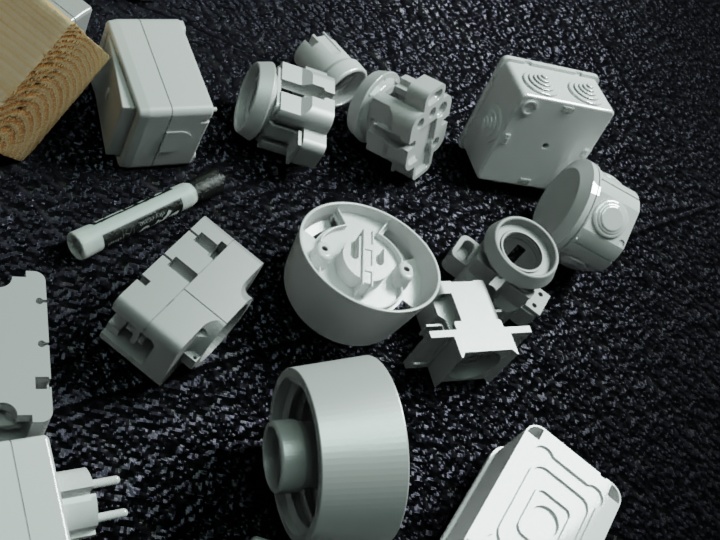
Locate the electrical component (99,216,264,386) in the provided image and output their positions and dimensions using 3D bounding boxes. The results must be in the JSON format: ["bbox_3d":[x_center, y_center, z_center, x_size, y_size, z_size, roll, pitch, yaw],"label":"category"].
[{"bbox_3d":[-0.104,0.021,0.654,0.056,0.050,0.089,39,49,2],"label":"electrical component"}]

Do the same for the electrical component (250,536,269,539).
[{"bbox_3d":[-0.031,0.171,0.572,0.066,0.076,0.047,21,51,-13],"label":"electrical component"}]

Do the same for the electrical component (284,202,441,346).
[{"bbox_3d":[0.000,0.000,0.712,0.099,0.064,0.099,13,54,-18],"label":"electrical component"}]

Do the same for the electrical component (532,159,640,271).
[{"bbox_3d":[0.169,-0.040,0.818,0.051,0.080,0.080,27,50,-16],"label":"electrical component"}]

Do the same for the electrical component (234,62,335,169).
[{"bbox_3d":[-0.055,-0.115,0.768,0.057,0.058,0.078,15,53,-21],"label":"electrical component"}]

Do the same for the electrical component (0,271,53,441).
[{"bbox_3d":[-0.198,0.052,0.580,0.050,0.055,0.089,3,58,-26],"label":"electrical component"}]

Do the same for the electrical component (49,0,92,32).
[{"bbox_3d":[-0.220,-0.190,0.741,0.083,0.047,0.075,38,48,1],"label":"electrical component"}]

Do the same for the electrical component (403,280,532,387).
[{"bbox_3d":[0.069,0.042,0.736,0.081,0.042,0.063,-1,56,-29],"label":"electrical component"}]

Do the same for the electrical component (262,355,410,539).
[{"bbox_3d":[-0.021,0.103,0.607,0.060,0.108,0.108,-1,59,-21],"label":"electrical component"}]

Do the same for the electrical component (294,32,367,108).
[{"bbox_3d":[-0.024,-0.154,0.823,0.040,0.040,0.046,-23,65,-37],"label":"electrical component"}]

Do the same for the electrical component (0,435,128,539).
[{"bbox_3d":[-0.160,0.124,0.557,0.077,0.047,0.065,-5,61,-30],"label":"electrical component"}]

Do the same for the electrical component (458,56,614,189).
[{"bbox_3d":[0.137,-0.111,0.838,0.100,0.099,0.048,7,43,-23],"label":"electrical component"}]

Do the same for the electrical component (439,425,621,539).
[{"bbox_3d":[0.099,0.163,0.658,0.078,0.057,0.113,39,50,1],"label":"electrical component"}]

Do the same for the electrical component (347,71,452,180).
[{"bbox_3d":[0.028,-0.114,0.802,0.057,0.078,0.058,30,46,22],"label":"electrical component"}]

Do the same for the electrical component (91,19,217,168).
[{"bbox_3d":[-0.146,-0.124,0.723,0.061,0.061,0.096,-8,63,-31],"label":"electrical component"}]

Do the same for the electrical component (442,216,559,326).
[{"bbox_3d":[0.106,-0.002,0.774,0.078,0.057,0.058,37,50,0],"label":"electrical component"}]
